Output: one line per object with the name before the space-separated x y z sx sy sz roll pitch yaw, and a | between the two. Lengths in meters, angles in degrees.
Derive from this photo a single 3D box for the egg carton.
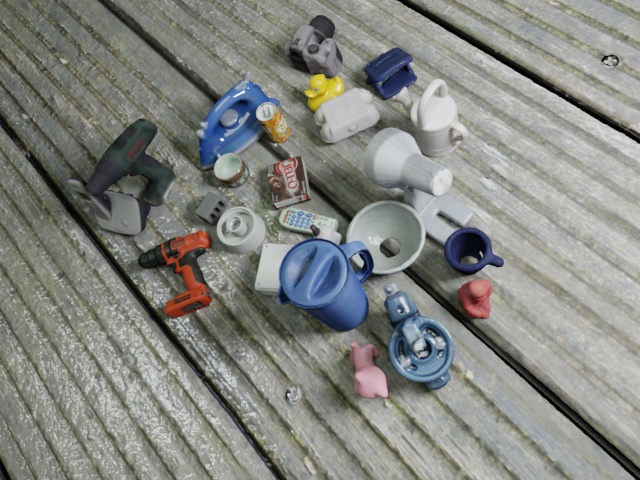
egg carton | 0.064 -0.294 1.366 0.150 0.069 0.107 -25 63 6

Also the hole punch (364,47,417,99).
hole punch | 0.163 -0.411 1.371 0.108 0.091 0.101 -34 63 2

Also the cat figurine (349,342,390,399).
cat figurine | 0.089 0.255 1.105 0.067 0.118 0.127 -26 63 6

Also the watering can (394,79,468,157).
watering can | 0.237 -0.270 1.232 0.172 0.194 0.101 12 73 22

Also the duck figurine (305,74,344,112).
duck figurine | 0.007 -0.374 1.408 0.104 0.086 0.077 -38 62 0

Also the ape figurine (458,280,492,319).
ape figurine | 0.304 0.107 1.113 0.076 0.092 0.078 40 84 27

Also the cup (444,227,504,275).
cup | 0.309 0.037 1.139 0.117 0.095 0.092 22 76 24

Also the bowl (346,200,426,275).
bowl | 0.144 0.004 1.216 0.167 0.075 0.167 -6 67 15

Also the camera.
camera | -0.006 -0.505 1.458 0.142 0.101 0.137 24 77 24

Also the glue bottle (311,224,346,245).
glue bottle | 0.011 0.004 1.202 0.037 0.173 0.078 16 74 23

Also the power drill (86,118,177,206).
power drill | -0.447 -0.169 1.397 0.075 0.209 0.230 17 74 23

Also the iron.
iron | -0.229 -0.296 1.419 0.258 0.142 0.118 -47 63 -5

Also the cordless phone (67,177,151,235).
cordless phone | -0.518 -0.089 1.399 0.147 0.185 0.094 8 71 21

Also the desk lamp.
desk lamp | 0.203 -0.114 1.167 0.202 0.214 0.118 37 83 27

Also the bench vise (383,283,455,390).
bench vise | 0.159 0.172 1.060 0.121 0.220 0.207 -44 63 -3
